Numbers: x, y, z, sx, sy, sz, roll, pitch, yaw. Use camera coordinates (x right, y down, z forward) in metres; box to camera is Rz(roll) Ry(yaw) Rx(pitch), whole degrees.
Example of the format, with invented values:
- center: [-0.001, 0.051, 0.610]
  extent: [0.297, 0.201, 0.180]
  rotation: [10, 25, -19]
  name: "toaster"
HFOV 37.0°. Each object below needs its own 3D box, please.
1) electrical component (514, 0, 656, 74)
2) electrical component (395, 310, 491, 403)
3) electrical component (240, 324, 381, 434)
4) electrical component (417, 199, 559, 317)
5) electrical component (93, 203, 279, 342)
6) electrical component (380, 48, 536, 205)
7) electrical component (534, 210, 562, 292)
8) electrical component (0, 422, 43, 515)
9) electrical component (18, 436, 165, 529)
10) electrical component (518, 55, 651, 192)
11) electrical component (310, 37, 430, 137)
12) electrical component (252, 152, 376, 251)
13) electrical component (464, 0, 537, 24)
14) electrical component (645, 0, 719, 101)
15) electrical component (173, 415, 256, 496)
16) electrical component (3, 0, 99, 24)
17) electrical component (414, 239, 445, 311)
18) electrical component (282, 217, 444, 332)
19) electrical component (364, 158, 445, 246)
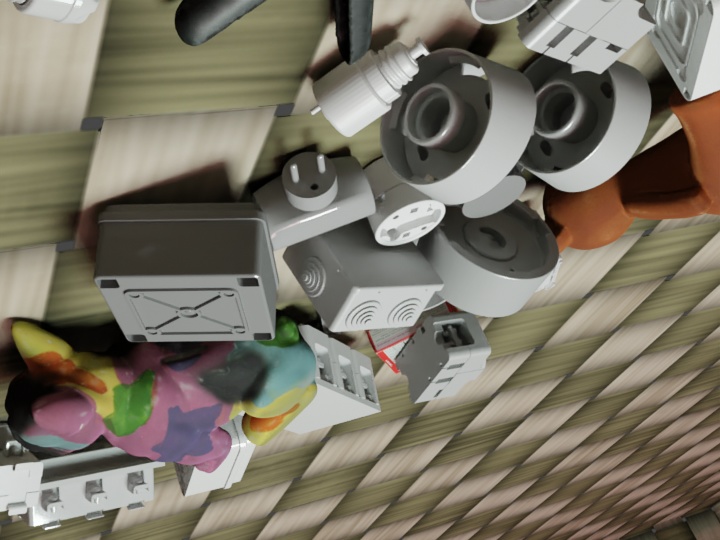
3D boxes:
- center: [0.136, -0.165, 0.664]
  extent: [0.089, 0.050, 0.056]
  rotation: [5, 142, -47]
  name: "electrical component"
- center: [0.082, 0.082, 1.028]
  extent: [0.056, 0.050, 0.089]
  rotation: [-7, 148, -29]
  name: "electrical component"
- center: [-0.053, 0.100, 0.987]
  extent: [0.089, 0.061, 0.150]
  rotation: [-18, 158, 18]
  name: "electrical component"
- center: [0.095, -0.011, 0.851]
  extent: [0.108, 0.108, 0.060]
  rotation: [-7, 139, -33]
  name: "electrical component"
- center: [-0.113, 0.004, 0.726]
  extent: [0.109, 0.056, 0.108]
  rotation: [-1, 154, 1]
  name: "electrical component"
- center: [0.063, -0.092, 0.692]
  extent: [0.099, 0.099, 0.064]
  rotation: [-39, 145, 28]
  name: "electrical component"
- center: [0.138, -0.009, 0.968]
  extent: [0.062, 0.061, 0.096]
  rotation: [-23, 163, -2]
  name: "electrical component"
- center: [-0.327, 0.170, 0.875]
  extent: [0.121, 0.063, 0.078]
  rotation: [2, 104, -44]
  name: "electrical component"
- center: [-0.251, 0.190, 0.983]
  extent: [0.121, 0.063, 0.079]
  rotation: [-5, -170, -35]
  name: "electrical component"
- center: [0.151, -0.105, 0.746]
  extent: [0.064, 0.099, 0.099]
  rotation: [15, 135, -45]
  name: "electrical component"
- center: [0.007, -0.115, 0.658]
  extent: [0.078, 0.040, 0.040]
  rotation: [-33, 154, 17]
  name: "electrical component"
- center: [-0.033, -0.055, 0.737]
  extent: [0.077, 0.043, 0.079]
  rotation: [-21, 154, -8]
  name: "electrical component"
- center: [0.076, -0.179, 0.552]
  extent: [0.079, 0.077, 0.043]
  rotation: [-30, 154, 11]
  name: "electrical component"
- center: [0.232, -0.174, 0.700]
  extent: [0.057, 0.078, 0.113]
  rotation: [-21, 155, -1]
  name: "electrical component"
- center: [-0.141, 0.156, 1.012]
  extent: [0.057, 0.078, 0.113]
  rotation: [-10, 151, -23]
  name: "electrical component"
- center: [-0.151, -0.133, 0.488]
  extent: [0.061, 0.035, 0.035]
  rotation: [3, 143, -42]
  name: "electrical component"
- center: [0.031, 0.002, 0.911]
  extent: [0.099, 0.064, 0.099]
  rotation: [-10, 161, -3]
  name: "electrical component"
- center: [0.000, 0.000, 0.811]
  extent: [0.100, 0.099, 0.048]
  rotation: [-2, 134, -40]
  name: "electrical component"
- center: [0.028, -0.053, 0.791]
  extent: [0.055, 0.047, 0.055]
  rotation: [-20, 155, -10]
  name: "electrical component"
